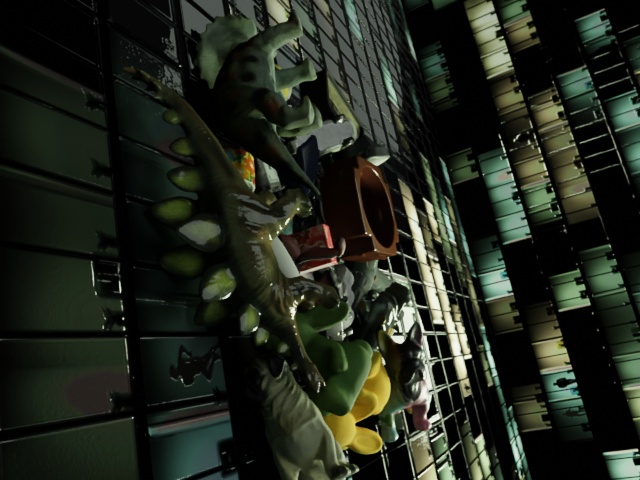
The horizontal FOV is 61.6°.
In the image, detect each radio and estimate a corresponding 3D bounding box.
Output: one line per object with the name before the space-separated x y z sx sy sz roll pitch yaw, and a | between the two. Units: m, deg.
radio | 0.039 -0.299 1.348 0.229 0.073 0.131 45 35 -46

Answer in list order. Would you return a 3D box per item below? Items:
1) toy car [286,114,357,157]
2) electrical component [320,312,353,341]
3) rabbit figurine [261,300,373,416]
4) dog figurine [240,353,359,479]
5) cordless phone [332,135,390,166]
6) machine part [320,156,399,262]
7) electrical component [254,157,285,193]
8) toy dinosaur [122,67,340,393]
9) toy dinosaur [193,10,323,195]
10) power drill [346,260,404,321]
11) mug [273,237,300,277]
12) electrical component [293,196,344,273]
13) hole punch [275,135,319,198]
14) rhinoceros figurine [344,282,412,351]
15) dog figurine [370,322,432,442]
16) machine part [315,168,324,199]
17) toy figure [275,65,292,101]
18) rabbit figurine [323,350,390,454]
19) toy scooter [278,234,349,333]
toy car | 0.005 -0.222 1.180 0.202 0.056 0.073 -26 96 -38
electrical component | 0.021 0.168 0.997 0.094 0.021 0.063 -19 117 -32
rabbit figurine | -0.007 0.162 0.815 0.170 0.121 0.159 37 72 -5
dog figurine | -0.038 0.261 0.765 0.172 0.121 0.191 98 -30 -60
cordless phone | 0.085 -0.142 1.250 0.088 0.147 0.184 41 39 -29
machine part | 0.082 -0.058 1.099 0.201 0.087 0.201 10 69 -62
electrical component | -0.111 -0.133 0.926 0.119 0.048 0.075 68 23 -7
toy dinosaur | -0.108 -0.012 0.701 0.198 0.105 0.471 -22 88 -41
toy dinosaur | -0.102 -0.219 0.824 0.131 0.192 0.405 61 20 -51
power drill | 0.121 0.112 1.243 0.207 0.086 0.232 45 43 -35
mug | -0.093 0.034 0.820 0.109 0.081 0.107 -15 77 -58
electrical component | -0.002 -0.003 1.066 0.114 0.058 0.134 40 38 -48
hole punch | -0.043 -0.136 1.034 0.142 0.092 0.115 -65 136 -63
rhinoceros figurine | 0.121 0.171 1.089 0.190 0.073 0.112 -59 139 -11
dog figurine | 0.148 0.256 1.033 0.192 0.108 0.219 -132 -143 -71
machine part | 0.020 -0.104 1.180 0.039 0.084 0.139 98 8 -51
toy figure | -0.104 -0.272 1.003 0.089 0.082 0.180 62 27 -28
rabbit figurine | 0.041 0.291 0.920 0.173 0.122 0.162 -39 119 -51
toy scooter | -0.005 0.064 0.904 0.075 0.135 0.183 -80 148 -78
